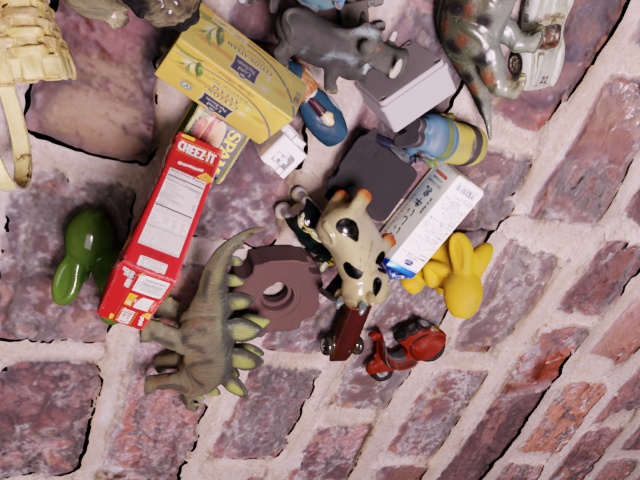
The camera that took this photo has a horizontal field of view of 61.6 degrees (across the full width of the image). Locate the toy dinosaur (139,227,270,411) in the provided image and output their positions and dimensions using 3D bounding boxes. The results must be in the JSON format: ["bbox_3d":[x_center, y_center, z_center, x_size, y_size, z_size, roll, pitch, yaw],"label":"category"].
[{"bbox_3d":[-0.185,0.153,0.883,0.199,0.105,0.470,10,130,-4],"label":"toy dinosaur"}]

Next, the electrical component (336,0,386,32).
[{"bbox_3d":[0.047,-0.310,0.760,0.094,0.021,0.063,-17,125,-7],"label":"electrical component"}]

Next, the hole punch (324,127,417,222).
[{"bbox_3d":[0.088,-0.110,0.873,0.116,0.092,0.142,34,119,-3],"label":"hole punch"}]

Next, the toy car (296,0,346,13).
[{"bbox_3d":[0.030,-0.359,0.673,0.162,0.103,0.109,-36,127,8],"label":"toy car"}]

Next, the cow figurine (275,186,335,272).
[{"bbox_3d":[0.000,-0.003,0.895,0.068,0.098,0.167,-39,126,-1],"label":"cow figurine"}]

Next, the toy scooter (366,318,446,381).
[{"bbox_3d":[0.167,0.214,1.110,0.184,0.075,0.135,-28,125,4],"label":"toy scooter"}]

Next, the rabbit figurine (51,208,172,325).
[{"bbox_3d":[-0.324,0.034,0.815,0.159,0.121,0.170,-30,108,9],"label":"rabbit figurine"}]

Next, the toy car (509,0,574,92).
[{"bbox_3d":[0.345,-0.331,0.831,0.073,0.056,0.201,-12,125,-12],"label":"toy car"}]

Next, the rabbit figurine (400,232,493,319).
[{"bbox_3d":[0.248,0.064,0.980,0.122,0.173,0.162,19,118,-24],"label":"rabbit figurine"}]

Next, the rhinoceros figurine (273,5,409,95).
[{"bbox_3d":[0.027,-0.259,0.719,0.190,0.073,0.112,11,149,-23],"label":"rhinoceros figurine"}]

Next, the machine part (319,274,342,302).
[{"bbox_3d":[0.052,0.050,0.937,0.039,0.084,0.139,43,68,-2],"label":"machine part"}]

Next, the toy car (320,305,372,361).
[{"bbox_3d":[0.062,0.147,1.040,0.089,0.053,0.202,3,117,-34],"label":"toy car"}]

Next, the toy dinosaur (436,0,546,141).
[{"bbox_3d":[0.235,-0.332,0.755,0.192,0.131,0.404,25,132,12],"label":"toy dinosaur"}]

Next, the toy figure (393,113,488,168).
[{"bbox_3d":[0.194,-0.154,0.848,0.180,0.089,0.082,0,126,-48],"label":"toy figure"}]

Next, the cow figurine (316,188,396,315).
[{"bbox_3d":[0.057,0.029,0.840,0.127,0.086,0.194,-49,127,-26],"label":"cow figurine"}]

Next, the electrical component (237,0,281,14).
[{"bbox_3d":[-0.084,-0.340,0.667,0.045,0.078,0.102,-36,144,-44],"label":"electrical component"}]

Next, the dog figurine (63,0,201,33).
[{"bbox_3d":[-0.221,-0.279,0.581,0.172,0.191,0.121,-19,126,-5],"label":"dog figurine"}]

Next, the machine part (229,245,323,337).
[{"bbox_3d":[-0.079,0.091,0.953,0.179,0.056,0.179,-9,123,-15],"label":"machine part"}]

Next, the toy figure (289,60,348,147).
[{"bbox_3d":[-0.017,-0.204,0.781,0.154,0.064,0.058,49,56,-32],"label":"toy figure"}]

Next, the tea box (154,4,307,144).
[{"bbox_3d":[-0.114,-0.209,0.700,0.169,0.068,0.098,30,152,-24],"label":"tea box"}]
